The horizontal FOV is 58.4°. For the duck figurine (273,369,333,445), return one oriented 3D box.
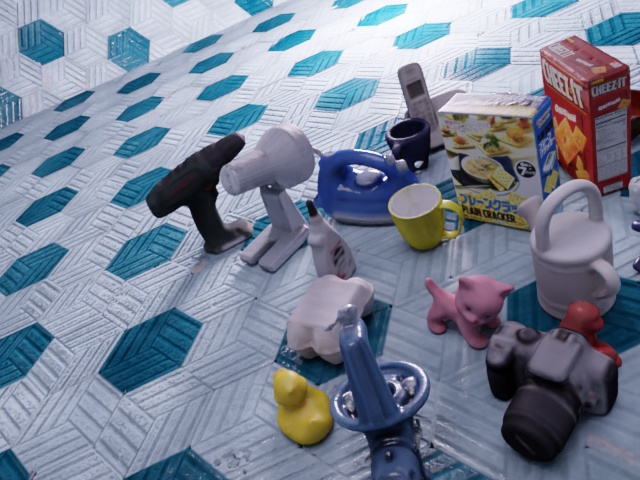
[{"bbox_3d":[-0.031,0.215,0.766,0.077,0.086,0.104,-31,36,-11],"label":"duck figurine"}]

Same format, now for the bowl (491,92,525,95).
[{"bbox_3d":[0.344,-0.220,1.131,0.167,0.075,0.167,-15,36,12],"label":"bowl"}]

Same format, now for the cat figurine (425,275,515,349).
[{"bbox_3d":[0.199,0.082,0.781,0.127,0.118,0.067,14,50,41],"label":"cat figurine"}]

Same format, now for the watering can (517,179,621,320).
[{"bbox_3d":[0.321,0.004,0.748,0.101,0.194,0.172,-39,38,-21],"label":"watering can"}]

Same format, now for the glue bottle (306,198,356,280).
[{"bbox_3d":[0.009,0.003,0.944,0.037,0.173,0.078,3,43,32],"label":"glue bottle"}]

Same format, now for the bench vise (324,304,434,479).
[{"bbox_3d":[0.076,0.185,0.629,0.121,0.220,0.207,-28,35,-6],"label":"bench vise"}]

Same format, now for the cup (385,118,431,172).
[{"bbox_3d":[0.180,-0.176,1.149,0.091,0.095,0.118,3,43,33],"label":"cup"}]

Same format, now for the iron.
[{"bbox_3d":[0.098,-0.114,1.074,0.257,0.142,0.119,6,45,35],"label":"iron"}]

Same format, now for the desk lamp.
[{"bbox_3d":[-0.090,-0.087,1.082,0.117,0.214,0.203,13,49,41],"label":"desk lamp"}]

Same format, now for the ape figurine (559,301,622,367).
[{"bbox_3d":[0.321,0.113,0.695,0.076,0.092,0.078,-8,38,21],"label":"ape figurine"}]

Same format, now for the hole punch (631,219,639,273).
[{"bbox_3d":[0.478,0.002,0.751,0.101,0.091,0.108,-33,36,-13],"label":"hole punch"}]

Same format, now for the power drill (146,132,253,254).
[{"bbox_3d":[-0.219,-0.084,1.155,0.230,0.209,0.075,-29,36,-7],"label":"power drill"}]

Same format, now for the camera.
[{"bbox_3d":[0.247,0.169,0.656,0.142,0.101,0.137,14,50,41],"label":"camera"}]

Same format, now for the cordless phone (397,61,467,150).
[{"bbox_3d":[0.240,-0.291,1.187,0.147,0.185,0.094,-25,35,-2],"label":"cordless phone"}]

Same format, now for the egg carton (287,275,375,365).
[{"bbox_3d":[0.017,0.118,0.880,0.107,0.070,0.150,4,43,33],"label":"egg carton"}]
